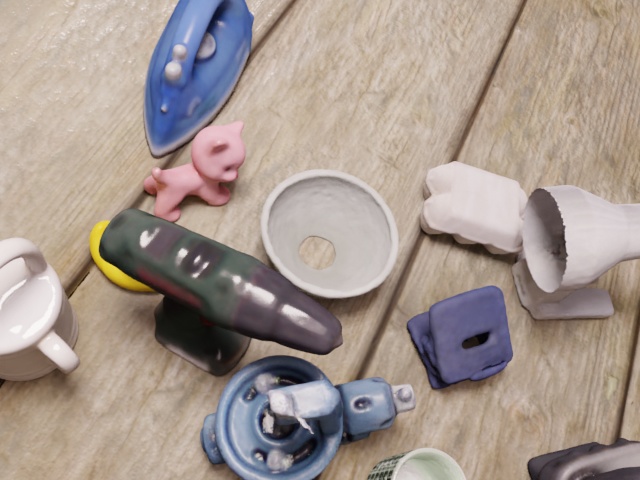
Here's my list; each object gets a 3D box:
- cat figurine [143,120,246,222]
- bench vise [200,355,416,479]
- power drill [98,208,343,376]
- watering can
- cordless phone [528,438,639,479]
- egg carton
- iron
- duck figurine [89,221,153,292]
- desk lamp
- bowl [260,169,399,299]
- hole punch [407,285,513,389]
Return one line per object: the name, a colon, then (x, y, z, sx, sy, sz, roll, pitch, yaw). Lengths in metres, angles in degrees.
cat figurine: (-0.140, -0.088, 0.669, 0.128, 0.117, 0.067, -24, 74, -24)
bench vise: (-0.003, 0.149, 0.539, 0.208, 0.219, 0.121, -23, 73, -24)
power drill: (-0.101, 0.064, 0.557, 0.229, 0.208, 0.076, 30, 61, -1)
watering can: (-0.290, 0.055, 0.514, 0.173, 0.194, 0.101, 20, 62, -6)
cordless phone: (0.324, 0.259, 0.602, 0.148, 0.185, 0.094, -10, 69, -20)
egg carton: (0.209, -0.042, 0.776, 0.150, 0.069, 0.107, 15, 62, -9)
iron: (-0.159, -0.241, 0.721, 0.119, 0.141, 0.258, 18, 62, -7)
duck figurine: (-0.202, 0.006, 0.625, 0.104, 0.086, 0.077, 29, 61, -1)
desk lamp: (0.323, 0.016, 0.700, 0.203, 0.213, 0.118, 1, 65, -16)
bowl: (0.006, 0.002, 0.693, 0.168, 0.074, 0.167, 6, 64, -13)
hole punch: (0.176, 0.116, 0.680, 0.109, 0.091, 0.101, -14, 70, -21)
